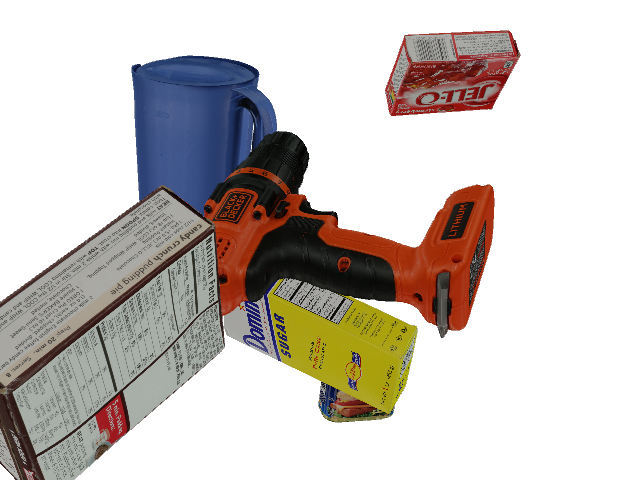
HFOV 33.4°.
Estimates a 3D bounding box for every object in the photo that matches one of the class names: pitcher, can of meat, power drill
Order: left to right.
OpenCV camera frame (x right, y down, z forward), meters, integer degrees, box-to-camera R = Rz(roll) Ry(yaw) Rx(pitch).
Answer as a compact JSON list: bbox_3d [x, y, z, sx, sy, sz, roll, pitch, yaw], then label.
[{"bbox_3d":[-0.129,-0.069,1.146,0.145,0.243,0.149,0,22,-9],"label":"pitcher"},{"bbox_3d":[0.016,-0.009,0.706,0.188,0.057,0.184,6,40,16],"label":"power drill"},{"bbox_3d":[0.050,0.182,1.361,0.102,0.084,0.057,0,24,-17],"label":"can of meat"}]

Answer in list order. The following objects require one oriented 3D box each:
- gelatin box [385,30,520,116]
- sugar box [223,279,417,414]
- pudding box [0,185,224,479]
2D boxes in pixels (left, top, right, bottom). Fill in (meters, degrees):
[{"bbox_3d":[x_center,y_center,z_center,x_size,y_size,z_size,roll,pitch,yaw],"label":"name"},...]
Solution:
[{"bbox_3d":[0.102,-0.130,0.834,0.089,0.030,0.073,-5,-25,-12],"label":"gelatin box"},{"bbox_3d":[-0.003,0.082,0.965,0.176,0.093,0.048,22,50,14],"label":"sugar box"},{"bbox_3d":[-0.092,0.043,0.448,0.039,0.090,0.113,33,56,24],"label":"pudding box"}]
